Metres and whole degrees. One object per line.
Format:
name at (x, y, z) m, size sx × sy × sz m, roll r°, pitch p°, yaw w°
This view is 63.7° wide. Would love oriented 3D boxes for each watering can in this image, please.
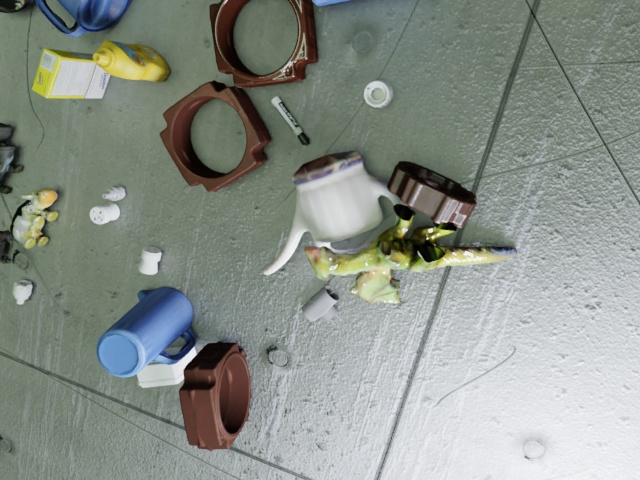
watering can at (0.003, -0.054, 1.073) m, size 0.346 × 0.105 × 0.223 m, roll -17°, pitch 99°, yaw 16°

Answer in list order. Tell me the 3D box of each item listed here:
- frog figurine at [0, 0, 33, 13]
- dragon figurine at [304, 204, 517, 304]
frog figurine at (-0.710, -0.598, 1.159) m, size 0.136 × 0.121 × 0.163 m, roll -28°, pitch 59°, yaw 27°
dragon figurine at (0.170, 0.055, 1.046) m, size 0.409 × 0.125 × 0.237 m, roll 13°, pitch 141°, yaw -17°
